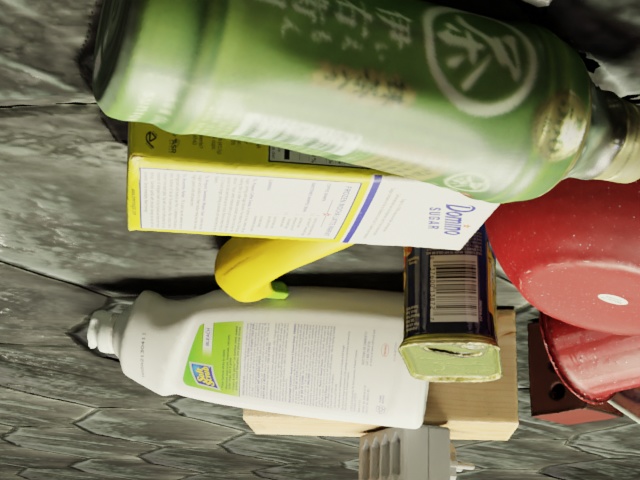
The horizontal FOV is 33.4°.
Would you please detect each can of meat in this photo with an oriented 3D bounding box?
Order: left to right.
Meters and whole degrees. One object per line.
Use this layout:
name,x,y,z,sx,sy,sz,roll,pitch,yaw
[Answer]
can of meat,0.080,0.034,0.642,0.057,0.084,0.102,-2,161,11

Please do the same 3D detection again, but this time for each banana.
banana,-0.022,0.005,0.652,0.069,0.037,0.198,-13,170,-25

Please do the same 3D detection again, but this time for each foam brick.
foam brick,0.199,0.101,0.832,0.051,0.078,0.053,18,153,-38

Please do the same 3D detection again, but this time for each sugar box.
sugar box,-0.005,-0.033,0.519,0.176,0.048,0.093,2,161,-9

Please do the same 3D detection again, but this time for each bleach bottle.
bleach bottle,-0.045,0.072,0.777,0.251,0.102,0.068,6,-170,9

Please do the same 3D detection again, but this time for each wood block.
wood block,0.048,0.107,0.848,0.206,0.091,0.090,0,162,5

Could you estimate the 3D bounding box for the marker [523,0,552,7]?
marker,0.032,-0.101,0.353,0.121,0.020,0.020,11,159,-24

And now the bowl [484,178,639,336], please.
bowl,0.152,0.007,0.546,0.162,0.055,0.162,13,158,5

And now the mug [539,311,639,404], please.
mug,0.206,0.051,0.675,0.117,0.093,0.082,10,156,-42
